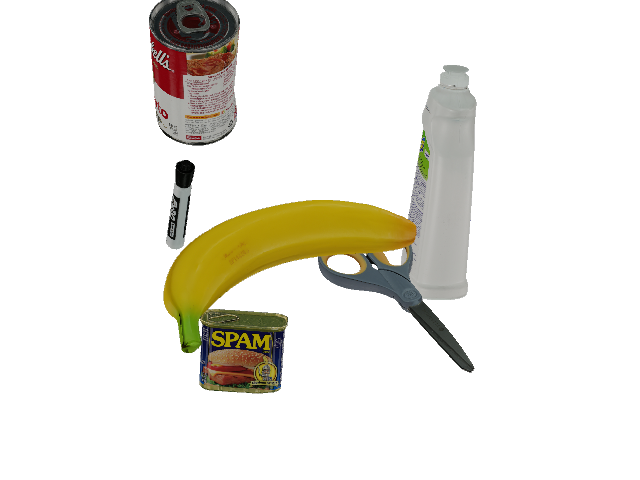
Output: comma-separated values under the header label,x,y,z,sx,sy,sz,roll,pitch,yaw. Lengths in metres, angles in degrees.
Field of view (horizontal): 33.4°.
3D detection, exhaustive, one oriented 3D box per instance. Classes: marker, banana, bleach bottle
label,x,y,z,sx,sy,sz,roll,pitch,yaw
marker,-0.141,-0.036,1.076,0.020,0.020,0.121,0,-40,-15
banana,-0.027,0.009,0.660,0.197,0.070,0.037,-26,-20,-37
bleach bottle,0.137,-0.067,1.184,0.068,0.251,0.102,0,25,-10

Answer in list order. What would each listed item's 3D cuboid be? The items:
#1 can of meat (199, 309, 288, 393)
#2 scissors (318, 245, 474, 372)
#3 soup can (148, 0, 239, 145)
label,x,y,z,sx,sy,sz,roll,pitch,yaw
can of meat,-0.092,0.130,1.249,0.102,0.084,0.057,4,13,-1
scissors,0.057,0.050,0.923,0.096,0.016,0.202,-10,39,-6
soup can,-0.097,-0.133,0.835,0.068,0.068,0.102,0,-39,-5
